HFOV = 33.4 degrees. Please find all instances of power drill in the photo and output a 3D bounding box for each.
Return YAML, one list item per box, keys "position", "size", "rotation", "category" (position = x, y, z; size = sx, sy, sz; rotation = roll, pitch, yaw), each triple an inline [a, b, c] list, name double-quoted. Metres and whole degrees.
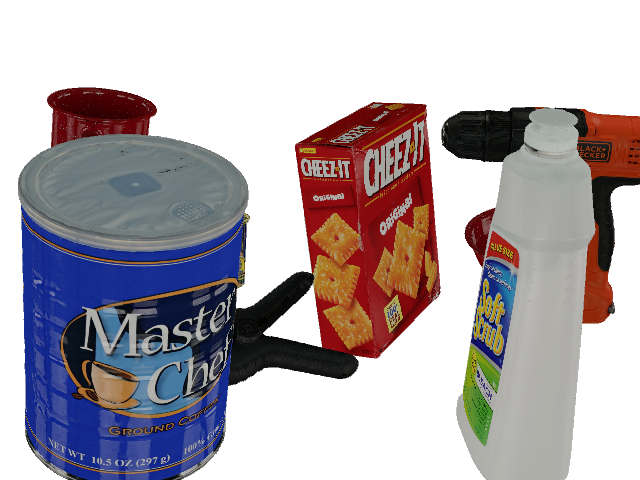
- position: [0.190, -0.023, 0.907]
  size: [0.184, 0.188, 0.057]
  rotation: [4, 28, 4]
  category: "power drill"

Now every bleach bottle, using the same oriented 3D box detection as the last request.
- position: [0.134, 0.034, 0.685]
  size: [0.068, 0.251, 0.102]
  rotation: [-3, 29, -6]
  category: "bleach bottle"

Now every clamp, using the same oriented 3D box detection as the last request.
- position: [-0.061, 0.078, 0.934]
  size: [0.171, 0.039, 0.120]
  rotation: [-3, 38, -15]
  category: "clamp"

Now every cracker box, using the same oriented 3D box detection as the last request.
- position: [0.055, -0.015, 1.060]
  size: [0.072, 0.214, 0.163]
  rotation: [5, 23, 29]
  category: "cracker box"

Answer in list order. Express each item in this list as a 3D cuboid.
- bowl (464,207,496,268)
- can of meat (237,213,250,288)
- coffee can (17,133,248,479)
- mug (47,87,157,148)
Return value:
- position: [0.239, 0.017, 1.177]
  size: [0.162, 0.055, 0.162]
  rotation: [-1, 28, 0]
  category: "bowl"
- position: [-0.130, 0.014, 1.194]
  size: [0.101, 0.084, 0.058]
  rotation: [-11, 23, -38]
  category: "can of meat"
- position: [-0.091, 0.033, 0.515]
  size: [0.102, 0.140, 0.103]
  rotation: [6, 30, -3]
  category: "coffee can"
- position: [-0.192, -0.076, 0.920]
  size: [0.093, 0.081, 0.117]
  rotation: [7, 23, -6]
  category: "mug"
